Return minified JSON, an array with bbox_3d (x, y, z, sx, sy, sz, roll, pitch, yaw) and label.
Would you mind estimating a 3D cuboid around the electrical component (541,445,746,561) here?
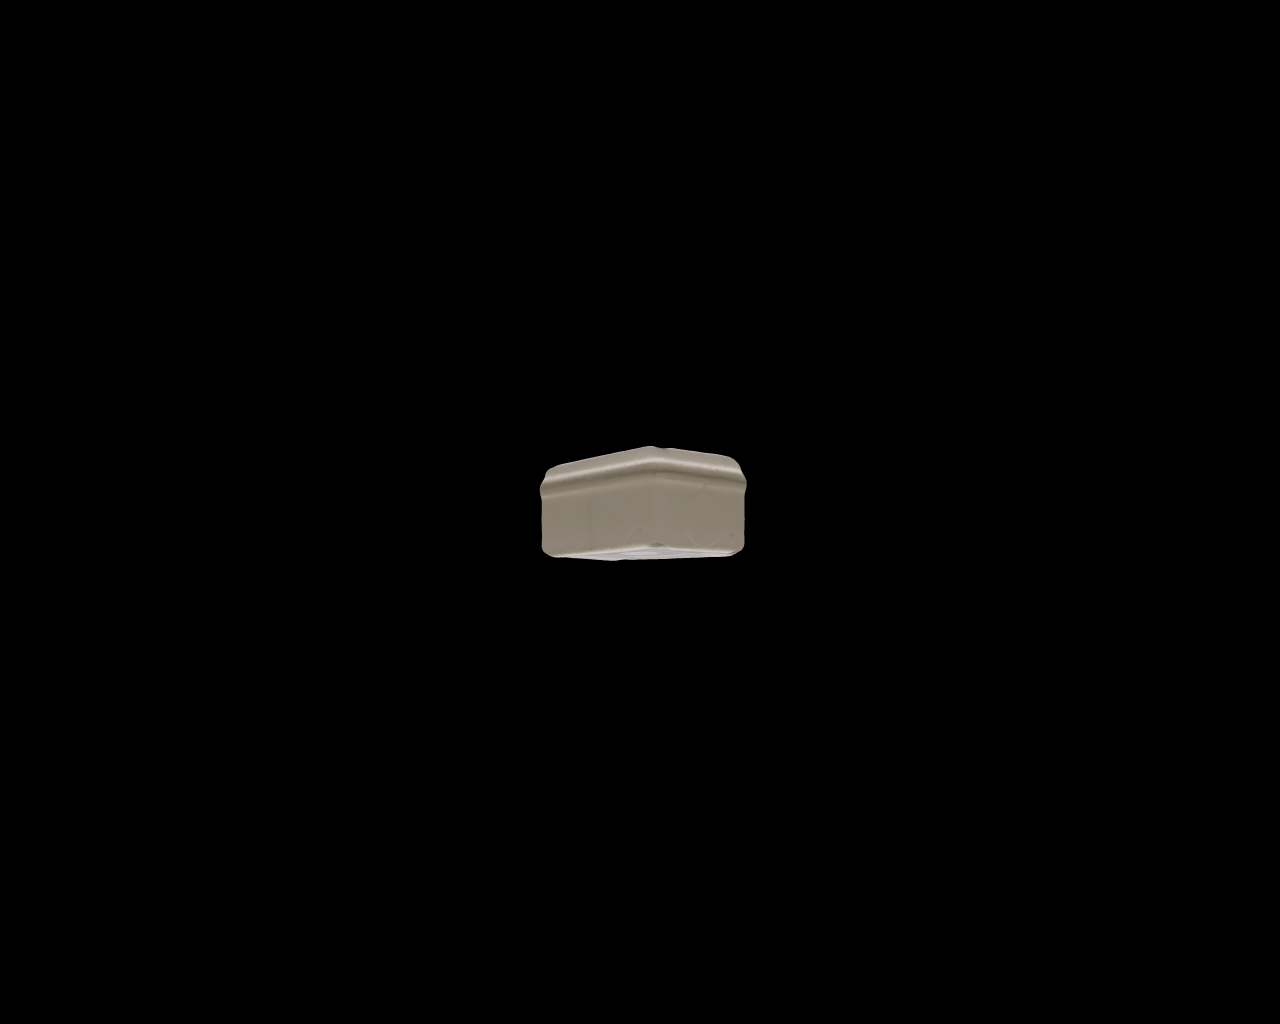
[{"bbox_3d":[0.001,-0.003,0.650,0.078,0.057,0.113,6,-9,-43],"label":"electrical component"}]
